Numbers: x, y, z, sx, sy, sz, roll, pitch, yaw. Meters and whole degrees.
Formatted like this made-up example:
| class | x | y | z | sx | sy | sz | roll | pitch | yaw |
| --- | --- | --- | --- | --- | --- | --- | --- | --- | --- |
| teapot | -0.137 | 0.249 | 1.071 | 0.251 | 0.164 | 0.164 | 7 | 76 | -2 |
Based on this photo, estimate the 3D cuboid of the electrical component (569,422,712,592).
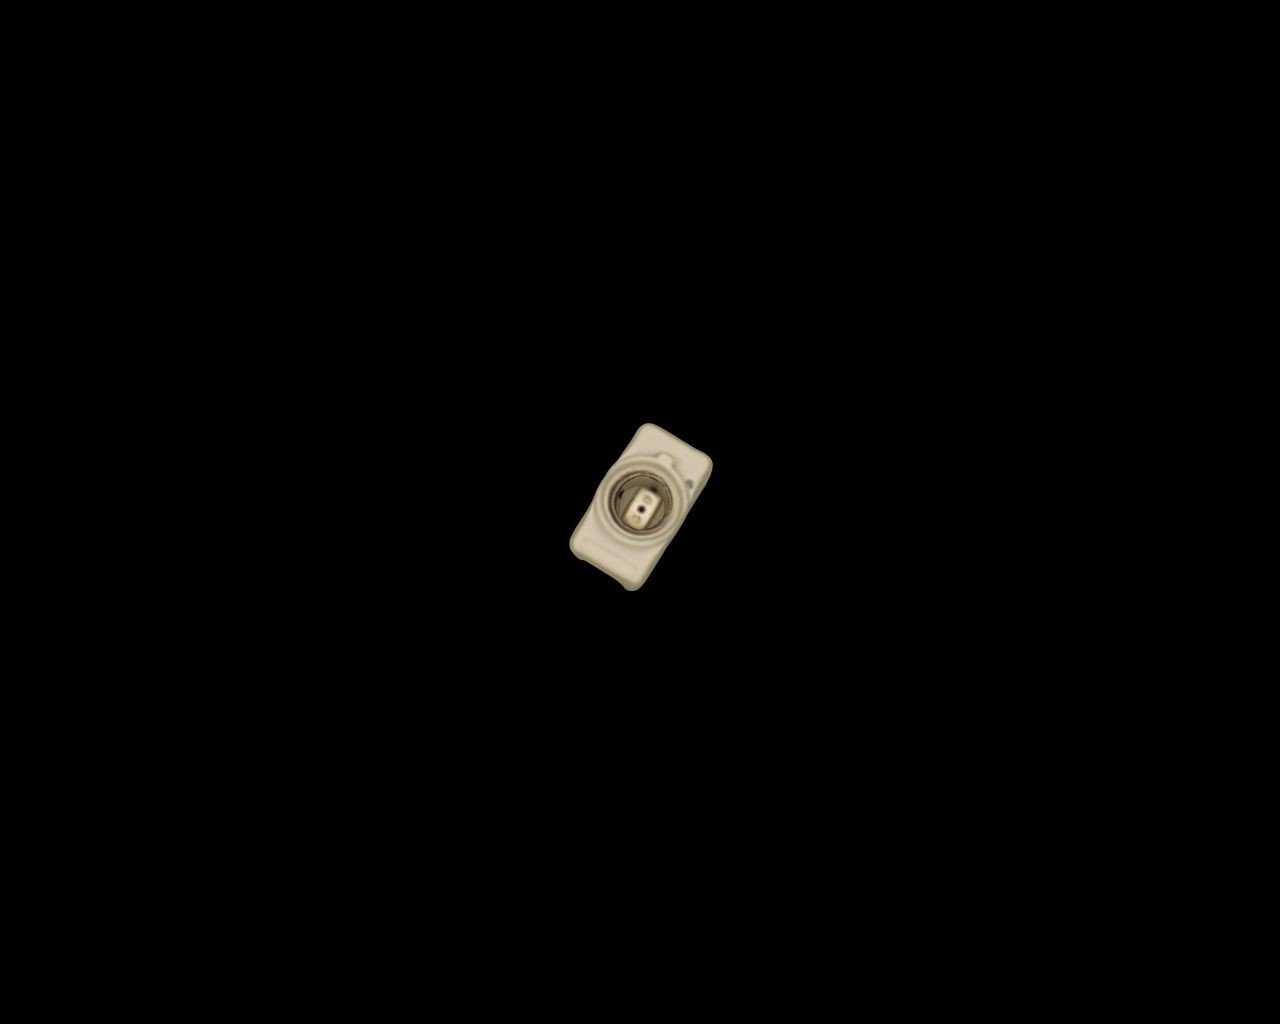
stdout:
| class | x | y | z | sx | sy | sz | roll | pitch | yaw |
| --- | --- | --- | --- | --- | --- | --- | --- | --- | --- |
| electrical component | 0.001 | -0.003 | 0.650 | 0.050 | 0.089 | 0.055 | 31 | -7 | 5 |
